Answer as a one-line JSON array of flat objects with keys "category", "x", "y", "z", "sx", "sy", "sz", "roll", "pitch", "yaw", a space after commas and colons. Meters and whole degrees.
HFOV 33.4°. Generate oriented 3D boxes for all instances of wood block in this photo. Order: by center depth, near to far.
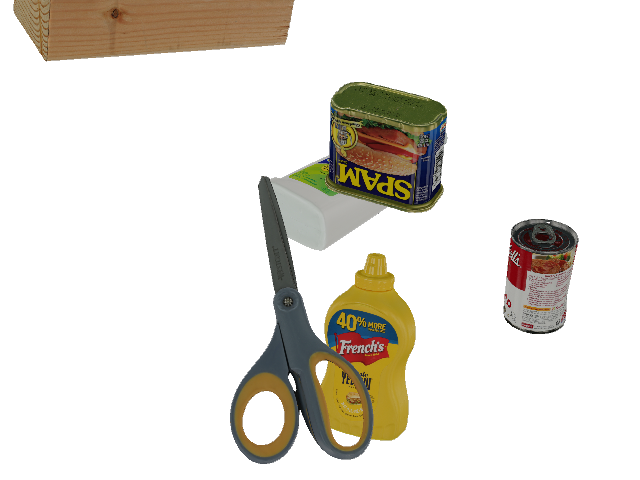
[{"category": "wood block", "x": -0.130, "y": -0.209, "z": 0.854, "sx": 0.205, "sy": 0.091, "sz": 0.090, "roll": -10, "pitch": 42, "yaw": -29}]

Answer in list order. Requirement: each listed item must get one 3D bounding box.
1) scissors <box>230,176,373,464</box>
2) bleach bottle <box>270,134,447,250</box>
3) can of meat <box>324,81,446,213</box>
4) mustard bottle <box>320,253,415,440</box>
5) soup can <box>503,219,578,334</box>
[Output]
[{"category": "scissors", "x": -0.035, "y": 0.055, "z": 0.681, "sx": 0.096, "sy": 0.202, "sz": 0.016, "roll": -25, "pitch": -25, "yaw": -9}, {"category": "bleach bottle", "x": 0.054, "y": -0.079, "z": 1.250, "sx": 0.103, "sy": 0.068, "sz": 0.250, "roll": 28, "pitch": 45, "yaw": 34}, {"category": "can of meat", "x": 0.056, "y": -0.081, "z": 0.911, "sx": 0.102, "sy": 0.084, "sz": 0.057, "roll": 17, "pitch": 38, "yaw": 21}, {"category": "mustard bottle", "x": 0.050, "y": 0.108, "z": 1.116, "sx": 0.096, "sy": 0.192, "sz": 0.058, "roll": 11, "pitch": 14, "yaw": 25}, {"category": "soup can", "x": 0.228, "y": 0.038, "z": 1.112, "sx": 0.068, "sy": 0.102, "sz": 0.068, "roll": 0, "pitch": 31, "yaw": 0}]
